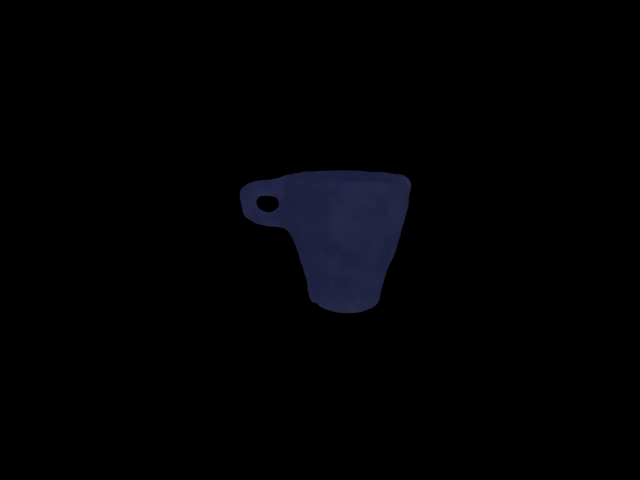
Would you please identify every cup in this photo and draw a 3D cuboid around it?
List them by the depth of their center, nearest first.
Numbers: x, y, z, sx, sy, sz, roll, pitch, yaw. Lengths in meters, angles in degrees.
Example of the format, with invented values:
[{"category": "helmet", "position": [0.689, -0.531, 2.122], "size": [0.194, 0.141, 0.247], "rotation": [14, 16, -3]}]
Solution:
[{"category": "cup", "position": [0.004, 0.001, 0.400], "size": [0.118, 0.095, 0.091], "rotation": [0, 11, -2]}]
